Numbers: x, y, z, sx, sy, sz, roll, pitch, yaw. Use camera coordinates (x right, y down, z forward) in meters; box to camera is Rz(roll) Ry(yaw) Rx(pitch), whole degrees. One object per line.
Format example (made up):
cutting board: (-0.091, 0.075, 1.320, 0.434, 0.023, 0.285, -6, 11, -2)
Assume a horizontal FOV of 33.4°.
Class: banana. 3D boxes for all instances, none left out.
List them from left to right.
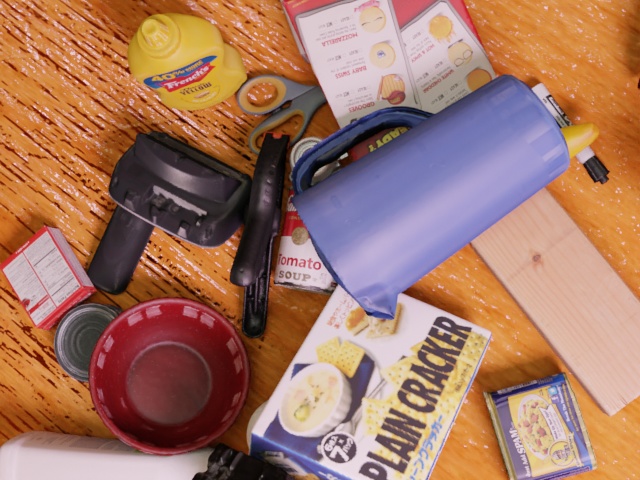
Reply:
banana: (0.190, -0.053, 1.066, 0.198, 0.070, 0.037, -41, 120, -2)

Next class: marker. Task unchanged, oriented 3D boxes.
marker: (0.254, -0.107, 1.083, 0.020, 0.020, 0.121, -35, 78, 4)

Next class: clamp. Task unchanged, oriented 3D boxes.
clamp: (-0.059, -0.011, 1.087, 0.036, 0.164, 0.210, 7, 60, 3)

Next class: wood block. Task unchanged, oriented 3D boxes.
wood block: (0.245, 0.059, 1.026, 0.091, 0.090, 0.206, -38, 78, 4)

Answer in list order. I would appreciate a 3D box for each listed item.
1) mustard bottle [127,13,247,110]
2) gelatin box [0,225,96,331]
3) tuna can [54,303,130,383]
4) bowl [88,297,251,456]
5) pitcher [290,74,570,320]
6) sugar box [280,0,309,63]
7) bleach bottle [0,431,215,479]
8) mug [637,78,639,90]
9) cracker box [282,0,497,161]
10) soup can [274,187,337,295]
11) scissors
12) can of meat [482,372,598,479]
mustard bottle: (-0.140, -0.184, 1.075, 0.096, 0.191, 0.058, -17, 80, 7)
gelatin box: (-0.293, 0.041, 1.149, 0.073, 0.030, 0.089, -40, 73, 12)
tuna can: (-0.238, 0.110, 1.134, 0.086, 0.033, 0.086, -1, 82, 10)
bowl: (-0.153, 0.142, 1.089, 0.162, 0.055, 0.162, 3, 71, -8)
pitcher: (0.098, -0.054, 0.992, 0.243, 0.145, 0.149, -34, 107, 1)
sugar box: (0.048, -0.264, 1.128, 0.176, 0.048, 0.093, -21, 81, 10)
bleach bottle: (-0.188, 0.234, 1.074, 0.251, 0.102, 0.068, 1, 92, 10)
mug: (0.371, -0.184, 1.044, 0.081, 0.093, 0.117, 23, 51, 7)
cracker box: (0.080, -0.175, 1.071, 0.164, 0.072, 0.213, -24, 97, 7)
soup can: (-0.007, 0.001, 1.091, 0.068, 0.068, 0.102, 9, 85, 11)
scissors: (-0.004, -0.171, 1.139, 0.202, 0.016, 0.096, -40, 78, 3)
can of meat: (0.212, 0.185, 1.032, 0.084, 0.057, 0.102, -17, 81, 6)
